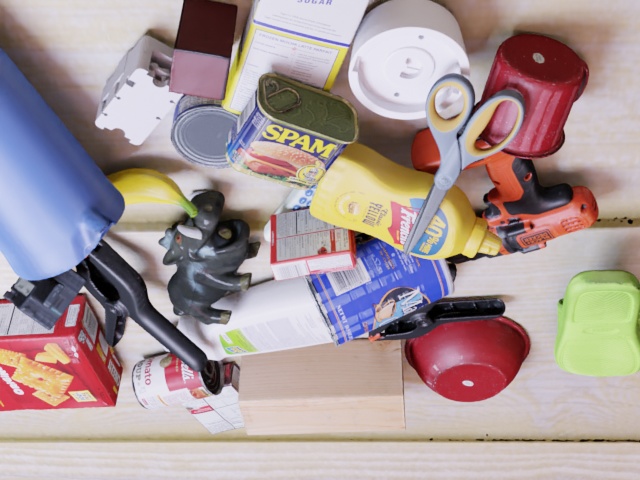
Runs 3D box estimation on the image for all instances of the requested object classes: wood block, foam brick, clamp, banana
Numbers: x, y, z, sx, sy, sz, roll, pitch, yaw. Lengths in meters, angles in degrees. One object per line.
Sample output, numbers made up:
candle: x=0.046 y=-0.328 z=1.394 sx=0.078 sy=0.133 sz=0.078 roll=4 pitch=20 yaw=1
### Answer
wood block: x=0.004 y=0.190 z=1.375 sx=0.206 sy=0.091 sz=0.090 roll=-3 pitch=140 yaw=5
foam brick: x=-0.105 y=-0.173 z=0.961 sx=0.051 sy=0.078 sz=0.053 roll=8 pitch=138 yaw=-7
clamp: x=0.123 y=0.079 z=1.279 sx=0.172 sy=0.039 sz=0.120 roll=-20 pitch=134 yaw=24
clamp: x=-0.238 y=0.074 z=1.268 sx=0.165 sy=0.036 sz=0.210 roll=3 pitch=135 yaw=40
banana: x=-0.223 y=-0.035 z=1.143 sx=0.198 sy=0.069 sz=0.037 roll=-15 pitch=176 yaw=29

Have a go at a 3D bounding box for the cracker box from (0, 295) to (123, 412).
cracker box: x=-0.379 y=0.150 z=1.358 sx=0.214 sy=0.072 sz=0.164 roll=-4 pitch=139 yaw=8

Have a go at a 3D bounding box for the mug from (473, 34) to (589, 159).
mug: x=0.204 y=-0.138 z=0.991 sx=0.117 sy=0.093 sz=0.082 roll=-16 pitch=141 yaw=-25

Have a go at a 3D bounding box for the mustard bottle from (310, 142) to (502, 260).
mustard bottle: x=0.090 y=-0.029 z=1.064 sx=0.191 sy=0.058 sz=0.096 roll=22 pitch=137 yaw=1

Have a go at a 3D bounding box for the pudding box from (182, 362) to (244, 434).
pudding box: x=-0.133 y=0.217 z=1.454 sx=0.090 sy=0.039 sz=0.113 roll=-16 pitch=139 yaw=18

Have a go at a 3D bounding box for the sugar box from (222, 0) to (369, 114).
sugar box: x=-0.023 y=-0.182 z=0.972 sx=0.093 sy=0.048 sz=0.176 roll=13 pitch=136 yaw=-14

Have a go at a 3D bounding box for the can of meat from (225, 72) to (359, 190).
can of meat: x=-0.028 y=-0.097 z=0.992 sx=0.102 sy=0.057 sz=0.084 roll=16 pitch=140 yaw=-22

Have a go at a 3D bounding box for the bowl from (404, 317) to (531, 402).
bowl: x=0.189 y=0.160 z=1.361 sx=0.162 sy=0.055 sz=0.162 roll=2 pitch=140 yaw=1

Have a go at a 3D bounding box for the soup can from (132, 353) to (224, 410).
soup can: x=-0.184 y=0.179 z=1.387 sx=0.102 sy=0.068 sz=0.068 roll=-15 pitch=137 yaw=20

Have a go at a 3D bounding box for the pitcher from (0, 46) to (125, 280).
pitcher: x=-0.311 y=-0.088 z=1.027 sx=0.149 sy=0.145 sz=0.242 roll=-24 pitch=125 yaw=10

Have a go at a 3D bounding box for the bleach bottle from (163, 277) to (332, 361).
bleach bottle: x=-0.081 y=0.095 z=1.290 sx=0.251 sy=0.068 sz=0.102 roll=-13 pitch=136 yaw=20

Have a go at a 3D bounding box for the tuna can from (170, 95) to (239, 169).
tuna can: x=-0.105 y=-0.112 z=1.065 sx=0.086 sy=0.033 sz=0.086 roll=1 pitch=140 yaw=1

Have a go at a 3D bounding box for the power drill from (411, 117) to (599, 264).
power drill: x=0.173 y=-0.050 z=1.113 sx=0.185 sy=0.057 sz=0.187 roll=-20 pitch=137 yaw=29

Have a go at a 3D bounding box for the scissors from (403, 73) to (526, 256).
scissors: x=0.105 y=-0.074 z=0.987 sx=0.096 sy=0.016 sz=0.202 roll=38 pitch=124 yaw=-8

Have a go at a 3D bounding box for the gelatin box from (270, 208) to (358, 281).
gelatin box: x=-0.007 y=0.001 z=1.116 sx=0.089 sy=0.073 sz=0.030 roll=-9 pitch=137 yaw=7

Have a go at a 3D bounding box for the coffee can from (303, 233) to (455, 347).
coffee can: x=0.060 y=0.040 z=1.152 sx=0.140 sy=0.103 sz=0.103 roll=-25 pitch=138 yaw=-4
